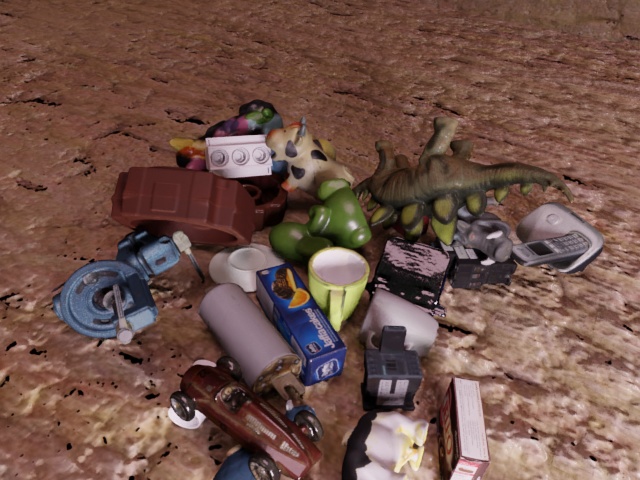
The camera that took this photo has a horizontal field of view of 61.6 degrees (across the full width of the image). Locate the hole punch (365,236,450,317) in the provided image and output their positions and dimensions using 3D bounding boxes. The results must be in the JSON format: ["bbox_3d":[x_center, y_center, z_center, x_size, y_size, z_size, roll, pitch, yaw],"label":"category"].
[{"bbox_3d":[0.147,0.070,0.880,0.142,0.092,0.116,19,70,15],"label":"hole punch"}]

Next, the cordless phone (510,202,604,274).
[{"bbox_3d":[0.390,0.002,0.960,0.184,0.088,0.147,-6,38,-25],"label":"cordless phone"}]

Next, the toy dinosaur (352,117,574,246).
[{"bbox_3d":[0.194,-0.090,0.887,0.105,0.472,0.198,24,71,-31],"label":"toy dinosaur"}]

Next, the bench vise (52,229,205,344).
[{"bbox_3d":[-0.272,0.072,0.775,0.224,0.128,0.241,-21,26,-19],"label":"bench vise"}]

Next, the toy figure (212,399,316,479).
[{"bbox_3d":[-0.062,0.249,0.631,0.058,0.064,0.154,-15,13,44],"label":"toy figure"}]

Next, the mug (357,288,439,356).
[{"bbox_3d":[0.116,0.132,0.787,0.107,0.080,0.109,19,33,5],"label":"mug"}]

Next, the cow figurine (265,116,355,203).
[{"bbox_3d":[-0.020,-0.149,1.043,0.195,0.127,0.085,31,25,-15],"label":"cow figurine"}]

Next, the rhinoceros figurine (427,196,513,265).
[{"bbox_3d":[0.257,-0.033,0.928,0.112,0.073,0.191,-18,43,-30],"label":"rhinoceros figurine"}]

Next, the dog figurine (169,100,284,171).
[{"bbox_3d":[-0.204,-0.207,1.136,0.219,0.108,0.191,-30,4,-43],"label":"dog figurine"}]

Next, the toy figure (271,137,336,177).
[{"bbox_3d":[-0.052,-0.168,1.162,0.180,0.082,0.089,-14,37,-25],"label":"toy figure"}]

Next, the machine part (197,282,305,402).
[{"bbox_3d":[-0.102,0.137,0.759,0.079,0.079,0.243,-21,45,-30],"label":"machine part"}]

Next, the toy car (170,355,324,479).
[{"bbox_3d":[-0.086,0.198,0.615,0.202,0.053,0.089,23,36,36],"label":"toy car"}]

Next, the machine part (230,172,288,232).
[{"bbox_3d":[-0.147,-0.081,1.058,0.179,0.056,0.179,4,36,-3],"label":"machine part"}]

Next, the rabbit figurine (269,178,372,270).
[{"bbox_3d":[-0.002,-0.003,0.951,0.170,0.121,0.159,-20,48,-2],"label":"rabbit figurine"}]

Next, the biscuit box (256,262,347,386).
[{"bbox_3d":[-0.033,0.120,0.802,0.063,0.059,0.203,-14,41,-23],"label":"biscuit box"}]

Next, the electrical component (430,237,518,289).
[{"bbox_3d":[0.263,0.030,0.954,0.134,0.058,0.115,1,35,-4],"label":"electrical component"}]

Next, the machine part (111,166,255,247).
[{"bbox_3d":[-0.215,-0.051,0.878,0.201,0.201,0.087,5,77,7],"label":"machine part"}]

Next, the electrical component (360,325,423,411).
[{"bbox_3d":[0.095,0.169,0.703,0.075,0.119,0.048,4,37,-5],"label":"electrical component"}]

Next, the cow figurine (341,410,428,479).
[{"bbox_3d":[0.056,0.267,0.612,0.098,0.068,0.167,16,35,23],"label":"cow figurine"}]
